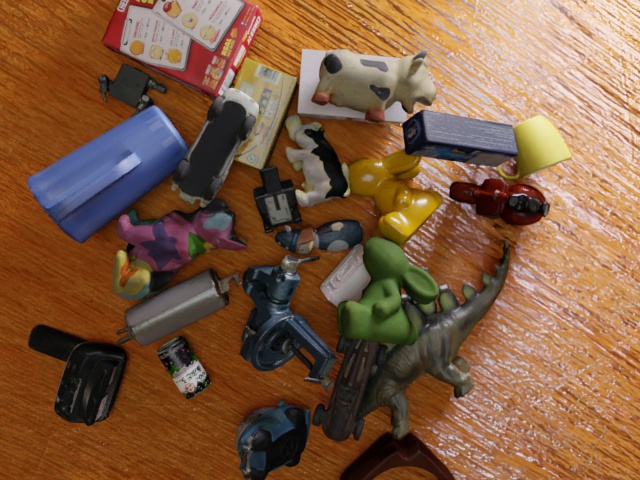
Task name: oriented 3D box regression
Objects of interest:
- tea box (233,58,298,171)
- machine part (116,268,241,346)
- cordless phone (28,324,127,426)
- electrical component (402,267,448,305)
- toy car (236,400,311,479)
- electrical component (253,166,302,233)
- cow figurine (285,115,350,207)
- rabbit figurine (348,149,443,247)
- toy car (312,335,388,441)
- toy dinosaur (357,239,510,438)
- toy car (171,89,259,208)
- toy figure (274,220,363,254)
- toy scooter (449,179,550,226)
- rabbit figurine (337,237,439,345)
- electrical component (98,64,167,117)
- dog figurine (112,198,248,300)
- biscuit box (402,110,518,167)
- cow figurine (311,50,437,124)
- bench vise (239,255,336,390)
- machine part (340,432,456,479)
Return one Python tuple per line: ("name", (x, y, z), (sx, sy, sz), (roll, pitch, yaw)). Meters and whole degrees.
("tea box", (-0.112, -0.212, 0.931), (0.098, 0.068, 0.169), (23, 96, -2))
("machine part", (-0.253, 0.119, 0.956), (0.243, 0.079, 0.079), (-27, 97, 0))
("cordless phone", (-0.455, 0.240, 0.967), (0.184, 0.089, 0.146), (20, 95, 6))
("electrical component", (0.173, 0.078, 0.937), (0.094, 0.021, 0.063), (-11, 78, -3))
("toy car", (-0.097, 0.357, 0.973), (0.103, 0.161, 0.109), (15, 107, 39))
("electrical component", (-0.080, -0.077, 0.941), (0.075, 0.048, 0.119), (-18, 116, 0))
("cow figurine", (-0.006, -0.145, 0.931), (0.098, 0.068, 0.167), (-14, 84, 13))
("rabbit figurine", (0.120, -0.087, 0.940), (0.173, 0.122, 0.162), (39, 90, 13))
("toy car", (0.052, 0.250, 0.926), (0.089, 0.053, 0.202), (19, 95, 12))
("toy dinosaur", (0.193, 0.195, 0.978), (0.471, 0.105, 0.198), (-38, 93, -4))
("toy car", (-0.171, -0.148, 0.876), (0.073, 0.056, 0.201), (30, 97, -8))
("toy figure", (-0.002, -0.005, 0.956), (0.154, 0.058, 0.064), (-9, 121, -13))
("toy scooter", (0.326, -0.068, 0.939), (0.184, 0.135, 0.075), (12, 93, -6))
("rabbit figurine", (0.110, 0.080, 0.869), (0.159, 0.121, 0.170), (6, 82, 6))
("electrical component", (-0.328, -0.259, 0.927), (0.102, 0.045, 0.078), (31, 95, -6))
("dog figurine", (-0.237, 0.018, 0.933), (0.219, 0.108, 0.191), (6, 95, -7))
("biscuit box", (0.240, -0.172, 0.920), (0.202, 0.059, 0.063), (3, 73, -26))
("cow figurine", (0.094, -0.257, 0.873), (0.195, 0.085, 0.127), (15, 101, -4))
("bench vise", (-0.048, 0.151, 0.917), (0.241, 0.128, 0.223), (40, 105, 36))
("machine part", (0.151, 0.485, 1.013), (0.201, 0.087, 0.201), (-44, 98, 2))
